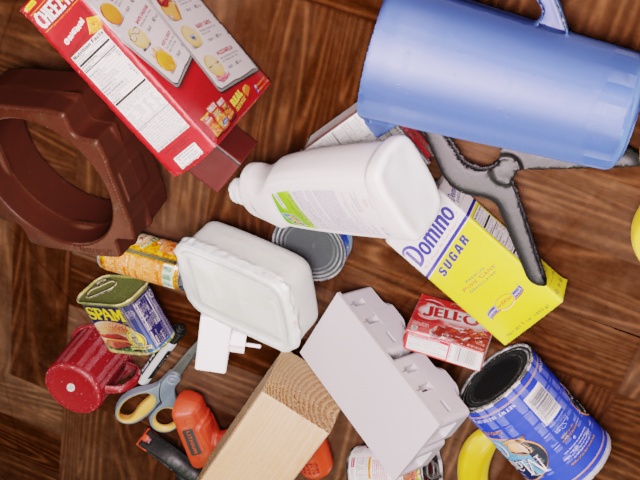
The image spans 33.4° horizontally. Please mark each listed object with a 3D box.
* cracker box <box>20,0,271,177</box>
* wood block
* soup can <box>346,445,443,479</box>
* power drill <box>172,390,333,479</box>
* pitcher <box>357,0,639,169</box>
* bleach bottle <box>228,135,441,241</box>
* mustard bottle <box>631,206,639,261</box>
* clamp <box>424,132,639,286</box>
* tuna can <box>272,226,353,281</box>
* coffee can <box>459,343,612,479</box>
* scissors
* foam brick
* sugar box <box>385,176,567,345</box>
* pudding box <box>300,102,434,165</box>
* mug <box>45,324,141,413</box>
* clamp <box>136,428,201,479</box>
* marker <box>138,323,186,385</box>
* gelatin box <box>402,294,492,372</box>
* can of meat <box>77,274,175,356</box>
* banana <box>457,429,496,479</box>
[{"bbox_3d":[-0.163,-0.186,1.039,0.072,0.164,0.213,-35,105,32],"label":"cracker box"},{"bbox_3d":[-0.063,0.240,1.252,0.091,0.090,0.206,32,122,-2],"label":"wood block"},{"bbox_3d":[0.091,0.282,1.301,0.102,0.068,0.068,-10,117,27],"label":"soup can"},{"bbox_3d":[-0.087,0.224,1.335,0.188,0.057,0.184,-4,120,20],"label":"power drill"},{"bbox_3d":[0.163,-0.154,0.958,0.243,0.145,0.149,16,161,7],"label":"pitcher"},{"bbox_3d":[-0.004,-0.053,1.069,0.251,0.068,0.102,5,139,44],"label":"bleach bottle"},{"bbox_3d":[0.346,-0.018,1.011,0.096,0.058,0.192,1,123,7],"label":"mustard bottle"},{"bbox_3d":[0.193,-0.076,1.042,0.210,0.036,0.165,41,111,0],"label":"clamp"},{"bbox_3d":[-0.008,0.001,1.180,0.086,0.033,0.086,10,124,15],"label":"tuna can"},{"bbox_3d":[0.234,0.198,1.168,0.103,0.102,0.140,-35,104,35],"label":"coffee can"},{"bbox_3d":[-0.181,0.190,1.380,0.202,0.016,0.096,-35,123,23],"label":"scissors"},{"bbox_3d":[-0.117,-0.100,1.146,0.078,0.053,0.051,38,127,-3],"label":"foam brick"},{"bbox_3d":[0.163,0.022,1.118,0.176,0.048,0.093,39,126,-7],"label":"sugar box"},{"bbox_3d":[0.050,-0.093,1.093,0.114,0.039,0.090,-32,104,32],"label":"pudding box"},{"bbox_3d":[-0.288,0.170,1.371,0.117,0.081,0.093,12,125,14],"label":"mug"},{"bbox_3d":[-0.167,0.310,1.415,0.171,0.039,0.120,35,157,-3],"label":"clamp"},{"bbox_3d":[-0.202,0.145,1.359,0.020,0.020,0.121,36,127,-4],"label":"marker"},{"bbox_3d":[0.141,0.099,1.159,0.089,0.073,0.030,16,125,12],"label":"gelatin box"},{"bbox_3d":[-0.236,0.093,1.307,0.102,0.057,0.084,1,126,40],"label":"can of meat"},{"bbox_3d":[0.199,0.292,1.284,0.070,0.037,0.198,8,124,18],"label":"banana"}]
